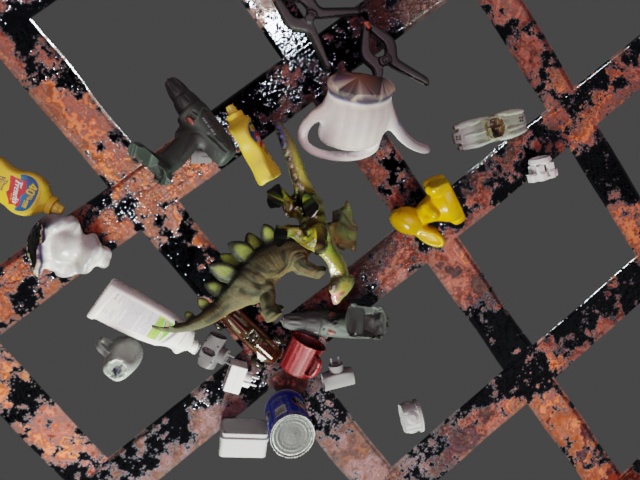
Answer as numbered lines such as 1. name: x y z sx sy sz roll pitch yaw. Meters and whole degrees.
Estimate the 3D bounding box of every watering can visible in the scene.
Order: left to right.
1. watering can: 0.120 -0.278 1.197 0.348 0.106 0.219 -4 137 -16

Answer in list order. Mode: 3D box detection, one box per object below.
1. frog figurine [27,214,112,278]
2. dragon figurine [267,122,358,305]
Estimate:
1. frog figurine: -0.545 0.013 1.127 0.159 0.122 0.138 2 86 -47
2. dragon figurine: 0.004 -0.059 1.181 0.121 0.241 0.415 -17 73 30
